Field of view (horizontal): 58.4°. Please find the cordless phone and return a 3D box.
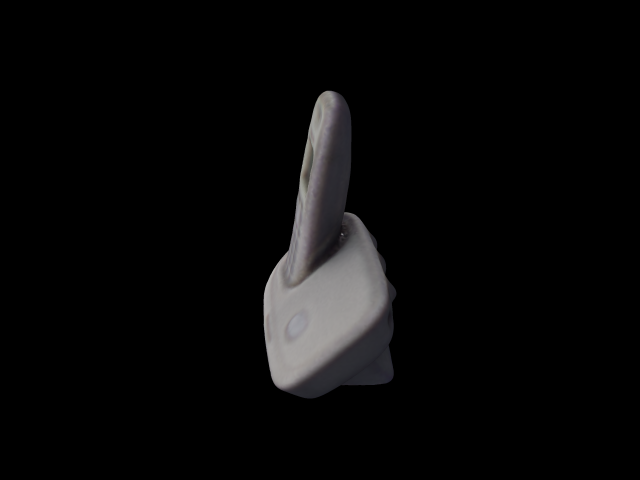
[{"bbox_3d":[0.004,0.001,0.400,0.094,0.185,0.147,-6,32,-9],"label":"cordless phone"}]
